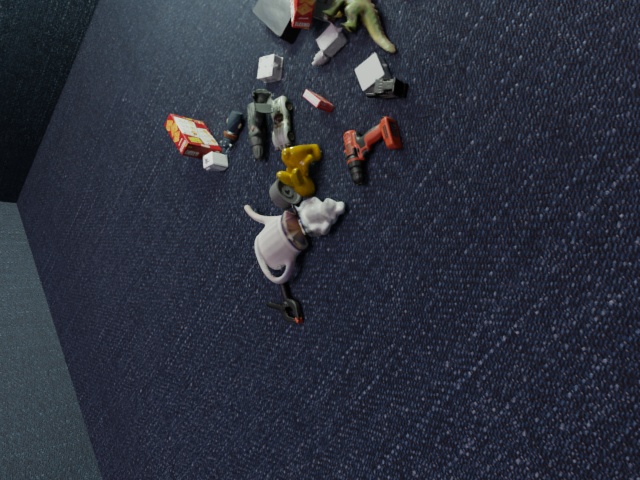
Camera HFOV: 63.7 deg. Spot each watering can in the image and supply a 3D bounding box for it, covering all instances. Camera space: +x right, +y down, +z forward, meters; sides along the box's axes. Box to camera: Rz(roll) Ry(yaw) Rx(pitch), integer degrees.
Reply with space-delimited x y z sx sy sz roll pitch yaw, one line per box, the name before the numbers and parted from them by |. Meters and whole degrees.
watering can | -0.156 -0.024 1.775 0.221 0.104 0.354 -38 61 30

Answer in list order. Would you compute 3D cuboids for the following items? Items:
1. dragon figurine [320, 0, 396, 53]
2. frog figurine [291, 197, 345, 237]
dragon figurine | 0.139 -0.777 1.638 0.414 0.122 0.241 38 102 19
frog figurine | 0.005 -0.084 1.664 0.159 0.120 0.140 -22 51 -1
